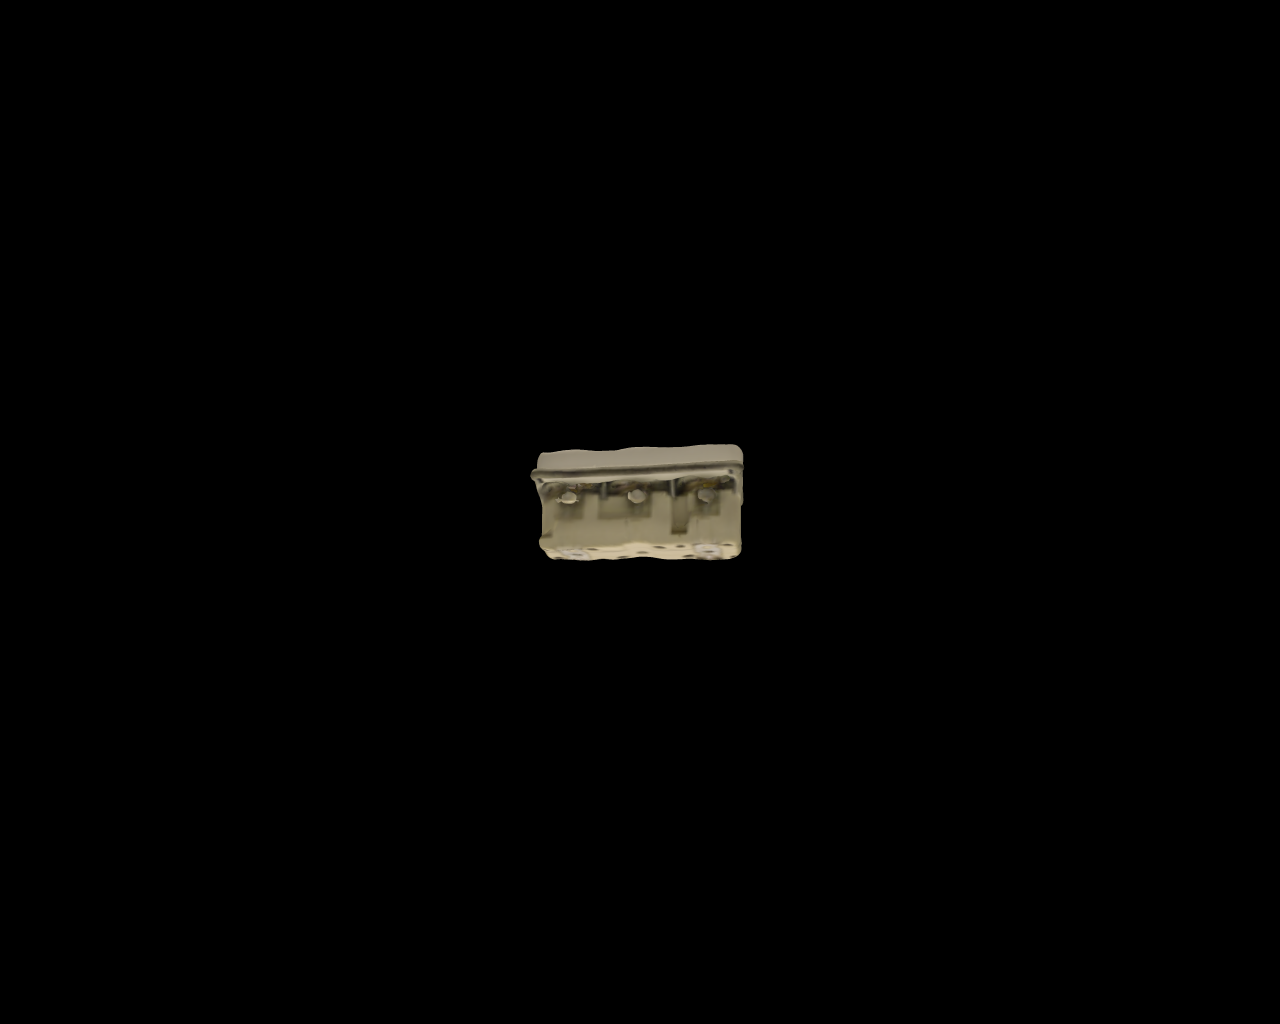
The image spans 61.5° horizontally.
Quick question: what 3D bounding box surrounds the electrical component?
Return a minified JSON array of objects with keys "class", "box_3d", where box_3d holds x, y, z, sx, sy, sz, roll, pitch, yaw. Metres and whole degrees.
[{"class":"electrical component","box_3d":[0.001,-0.003,0.650,0.121,0.063,0.078,-1,-15,5]}]
